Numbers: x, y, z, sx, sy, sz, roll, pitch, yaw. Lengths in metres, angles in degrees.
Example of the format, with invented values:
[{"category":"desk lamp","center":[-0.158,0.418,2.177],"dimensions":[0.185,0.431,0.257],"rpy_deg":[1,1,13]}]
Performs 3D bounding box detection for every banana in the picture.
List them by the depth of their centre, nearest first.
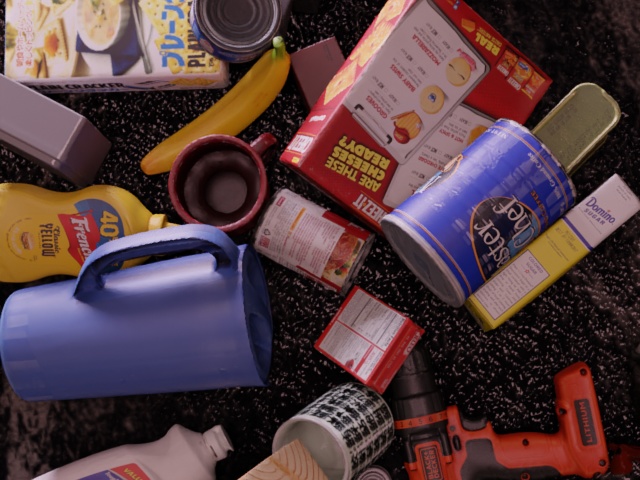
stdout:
[{"category":"banana","center":[-0.093,-0.128,1.042],"dimensions":[0.198,0.069,0.037],"rpy_deg":[-41,61,21]}]

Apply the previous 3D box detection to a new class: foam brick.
[{"category":"foam brick","center":[0.007,-0.150,1.047],"dimensions":[0.053,0.051,0.078],"rpy_deg":[-22,82,0]}]

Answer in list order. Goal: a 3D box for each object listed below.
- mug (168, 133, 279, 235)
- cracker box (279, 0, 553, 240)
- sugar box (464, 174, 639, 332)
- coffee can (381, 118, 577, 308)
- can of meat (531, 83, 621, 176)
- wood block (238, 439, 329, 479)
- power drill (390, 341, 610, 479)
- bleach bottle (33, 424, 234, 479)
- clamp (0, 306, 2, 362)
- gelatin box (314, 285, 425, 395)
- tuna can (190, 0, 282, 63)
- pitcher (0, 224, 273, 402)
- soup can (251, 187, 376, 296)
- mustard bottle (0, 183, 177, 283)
[{"category":"mug","center":[-0.084,-0.057,1.029],"dimensions":[0.093,0.081,0.117],"rpy_deg":[41,88,7]},{"category":"cracker box","center":[0.090,-0.113,1.000],"dimensions":[0.164,0.072,0.213],"rpy_deg":[36,87,-21]},{"category":"sugar box","center":[0.213,0.015,0.992],"dimensions":[0.176,0.093,0.048],"rpy_deg":[-37,83,0]},{"category":"coffee can","center":[0.139,-0.024,0.939],"dimensions":[0.140,0.103,0.103],"rpy_deg":[-41,82,-8]},{"category":"can of meat","center":[0.231,-0.095,1.007],"dimensions":[0.057,0.084,0.102],"rpy_deg":[45,89,7]},{"category":"wood block","center":[-0.081,0.274,0.942],"dimensions":[0.206,0.090,0.091],"rpy_deg":[-41,81,30]},{"category":"power drill","center":[0.164,0.168,0.998],"dimensions":[0.188,0.057,0.184],"rpy_deg":[-12,86,6]},{"category":"bleach bottle","center":[-0.202,0.241,1.016],"dimensions":[0.251,0.068,0.102],"rpy_deg":[-28,84,-1]},{"category":"clamp","center":[-0.366,0.053,1.061],"dimensions":[0.164,0.036,0.210],"rpy_deg":[-33,85,-1]},{"category":"gelatin box","center":[0.046,0.093,1.004],"dimensions":[0.089,0.030,0.073],"rpy_deg":[31,85,49]},{"category":"tuna can","center":[-0.079,-0.213,1.010],"dimensions":[0.086,0.034,0.086],"rpy_deg":[1,84,-12]},{"category":"pitcher","center":[-0.170,0.076,0.995],"dimensions":[0.243,0.145,0.149],"rpy_deg":[-8,82,6]},{"category":"soup can","center":[-0.007,0.001,1.023],"dimensions":[0.102,0.068,0.068],"rpy_deg":[27,86,8]},{"category":"mustard bottle","center":[-0.225,-0.006,1.043],"dimensions":[0.191,0.058,0.096],"rpy_deg":[1,105,3]}]
